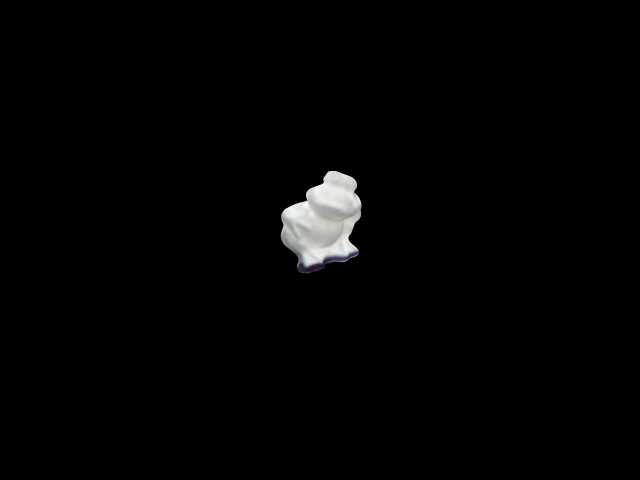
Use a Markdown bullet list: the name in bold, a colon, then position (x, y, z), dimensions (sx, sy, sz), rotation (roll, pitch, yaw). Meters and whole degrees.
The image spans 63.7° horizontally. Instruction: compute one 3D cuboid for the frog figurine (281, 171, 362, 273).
- **frog figurine**: position (0.003, -0.043, 0.850), dimensions (0.137, 0.156, 0.125), rotation (-5, 26, -10)
